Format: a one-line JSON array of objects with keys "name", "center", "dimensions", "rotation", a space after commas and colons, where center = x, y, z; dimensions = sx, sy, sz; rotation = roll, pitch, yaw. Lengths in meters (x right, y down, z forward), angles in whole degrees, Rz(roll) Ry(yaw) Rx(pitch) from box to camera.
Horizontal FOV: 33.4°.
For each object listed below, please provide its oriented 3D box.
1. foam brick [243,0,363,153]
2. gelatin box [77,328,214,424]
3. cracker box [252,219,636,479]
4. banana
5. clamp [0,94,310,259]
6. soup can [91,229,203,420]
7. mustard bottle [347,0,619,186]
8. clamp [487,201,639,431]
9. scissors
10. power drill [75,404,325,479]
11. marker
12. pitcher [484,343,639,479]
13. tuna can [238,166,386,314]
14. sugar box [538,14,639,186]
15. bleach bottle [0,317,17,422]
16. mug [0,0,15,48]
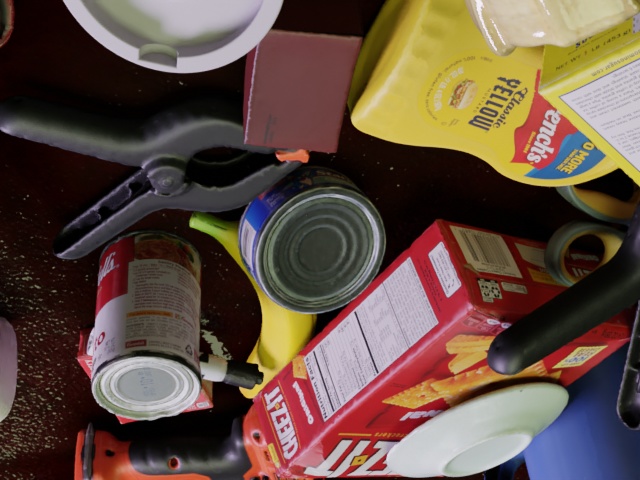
[{"name": "foam brick", "center": [-0.011, -0.092, 0.557], "dimensions": [0.053, 0.051, 0.078], "rotation": [5, 136, -9]}, {"name": "gelatin box", "center": [-0.123, 0.094, 0.765], "dimensions": [0.073, 0.030, 0.089], "rotation": [-11, 137, 6]}, {"name": "cracker box", "center": [0.083, 0.085, 0.718], "dimensions": [0.163, 0.072, 0.214], "rotation": [10, 137, -37]}, {"name": "banana", "center": [-0.034, 0.047, 0.722], "dimensions": [0.070, 0.037, 0.198], "rotation": [10, 139, 18]}, {"name": "clamp", "center": [-0.095, -0.050, 0.604], "dimensions": [0.171, 0.039, 0.120], "rotation": [-17, 142, 6]}, {"name": "soup can", "center": [-0.107, 0.053, 0.669], "dimensions": [0.068, 0.102, 0.068], "rotation": [-3, 137, -3]}, {"name": "mustard bottle", "center": [0.117, -0.077, 0.577], "dimensions": [0.191, 0.058, 0.096], "rotation": [16, 126, -22]}, {"name": "clamp", "center": [0.194, 0.016, 0.627], "dimensions": [0.164, 0.036, 0.210], "rotation": [16, 109, -40]}, {"name": "scissors", "center": [0.215, 0.006, 0.676], "dimensions": [0.201, 0.016, 0.096], "rotation": [26, 90, -28]}, {"name": "power drill", "center": [-0.090, 0.190, 0.857], "dimensions": [0.187, 0.057, 0.184], "rotation": [-9, 141, 2]}, {"name": "marker", "center": [-0.095, 0.081, 0.717], "dimensions": [0.121, 0.020, 0.020], "rotation": [15, 134, -18]}, {"name": "pitcher", "center": [0.209, 0.203, 0.755], "dimensions": [0.145, 0.243, 0.149], "rotation": [4, 132, -4]}, {"name": "tuna can", "center": [-0.004, 0.001, 0.644], "dimensions": [0.086, 0.034, 0.086], "rotation": [-8, 116, -18]}, {"name": "sugar box", "center": [0.200, -0.054, 0.526], "dimensions": [0.176, 0.048, 0.094], "rotation": [34, 141, -29]}, {"name": "bleach bottle", "center": [-0.272, 0.011, 0.626], "dimensions": [0.068, 0.102, 0.250], "rotation": [-26, 128, 2]}, {"name": "mug", "center": [-0.203, -0.101, 0.511], "dimensions": [0.117, 0.093, 0.081], "rotation": [-24, 139, -25]}]
